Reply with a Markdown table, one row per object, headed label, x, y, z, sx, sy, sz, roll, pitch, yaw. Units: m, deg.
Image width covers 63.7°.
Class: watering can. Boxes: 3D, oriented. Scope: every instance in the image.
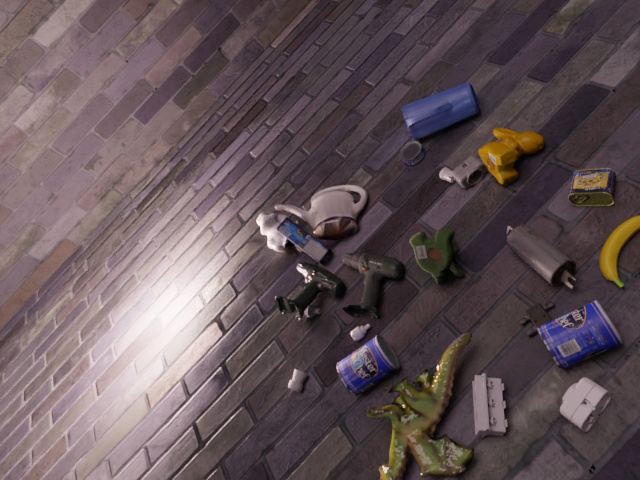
| label | x | y | z | sx | sy | sz | roll | pitch | yaw |
| --- | --- | --- | --- | --- | --- | --- | --- | --- | --- |
| watering can | 0.006 | -0.092 | 1.827 | 0.102 | 0.347 | 0.230 | 66 | 14 | -46 |

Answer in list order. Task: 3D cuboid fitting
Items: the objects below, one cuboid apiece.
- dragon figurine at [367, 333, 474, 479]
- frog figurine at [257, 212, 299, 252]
| label | x | y | z | sx | sy | sz | roll | pitch | yaw |
| --- | --- | --- | --- | --- | --- | --- | --- | --- | --- |
| dragon figurine | 0.269 | 0.433 | 1.219 | 0.121 | 0.407 | 0.247 | 32 | 17 | -49 |
| frog figurine | -0.162 | -0.032 | 1.913 | 0.160 | 0.138 | 0.122 | 18 | -4 | 22 |
